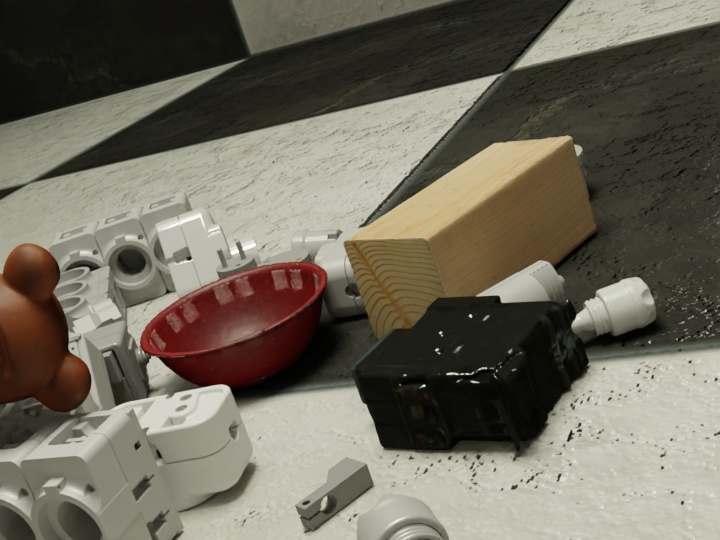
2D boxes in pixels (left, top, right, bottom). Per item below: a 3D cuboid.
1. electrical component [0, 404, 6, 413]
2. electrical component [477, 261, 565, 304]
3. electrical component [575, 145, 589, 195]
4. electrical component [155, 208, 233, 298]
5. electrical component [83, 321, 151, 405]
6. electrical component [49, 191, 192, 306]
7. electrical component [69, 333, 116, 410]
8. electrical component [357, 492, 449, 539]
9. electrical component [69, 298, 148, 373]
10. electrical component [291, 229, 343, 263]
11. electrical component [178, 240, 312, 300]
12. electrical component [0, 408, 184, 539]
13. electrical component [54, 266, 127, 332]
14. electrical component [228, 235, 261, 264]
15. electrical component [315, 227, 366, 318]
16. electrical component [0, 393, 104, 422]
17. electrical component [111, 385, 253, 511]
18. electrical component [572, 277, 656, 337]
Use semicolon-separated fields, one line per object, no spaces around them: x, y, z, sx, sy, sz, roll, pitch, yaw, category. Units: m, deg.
-0.332;0.120;0.921;0.080;0.051;0.080;-16;19;6;electrical component
0.117;0.025;0.779;0.081;0.043;0.043;-28;21;-26;electrical component
0.177;-0.086;1.024;0.080;0.051;0.080;-16;19;6;electrical component
-0.155;-0.008;1.046;0.059;0.095;0.053;-20;-21;-5;electrical component
-0.217;0.088;0.886;0.096;0.061;0.061;-19;19;-1;electrical component
-0.245;-0.014;1.156;0.150;0.089;0.061;-19;19;-1;electrical component
-0.223;0.095;0.815;0.062;0.096;0.061;-19;-22;-2;electrical component
0.025;0.142;0.537;0.043;0.043;0.062;-22;20;-11;electrical component
-0.230;0.069;0.948;0.057;0.058;0.078;-26;58;-17;electrical component
-0.040;-0.021;1.066;0.046;0.040;0.040;-5;22;18;electrical component
-0.109;0.010;0.987;0.138;0.073;0.052;-25;20;-19;electrical component
-0.200;0.145;0.665;0.150;0.089;0.061;-9;21;26;electrical component
-0.282;0.050;1.055;0.089;0.061;0.150;-20;19;-6;electrical component
-0.142;-0.002;1.098;0.081;0.043;0.043;-21;19;-7;electrical component
0.000;0.000;0.943;0.059;0.053;0.095;-11;20;21;electrical component
-0.202;0.121;0.735;0.050;0.089;0.055;-17;19;5;electrical component
-0.123;0.120;0.712;0.095;0.059;0.053;-12;20;18;electrical component
0.168;0.030;0.733;0.061;0.035;0.035;-20;19;1;electrical component
